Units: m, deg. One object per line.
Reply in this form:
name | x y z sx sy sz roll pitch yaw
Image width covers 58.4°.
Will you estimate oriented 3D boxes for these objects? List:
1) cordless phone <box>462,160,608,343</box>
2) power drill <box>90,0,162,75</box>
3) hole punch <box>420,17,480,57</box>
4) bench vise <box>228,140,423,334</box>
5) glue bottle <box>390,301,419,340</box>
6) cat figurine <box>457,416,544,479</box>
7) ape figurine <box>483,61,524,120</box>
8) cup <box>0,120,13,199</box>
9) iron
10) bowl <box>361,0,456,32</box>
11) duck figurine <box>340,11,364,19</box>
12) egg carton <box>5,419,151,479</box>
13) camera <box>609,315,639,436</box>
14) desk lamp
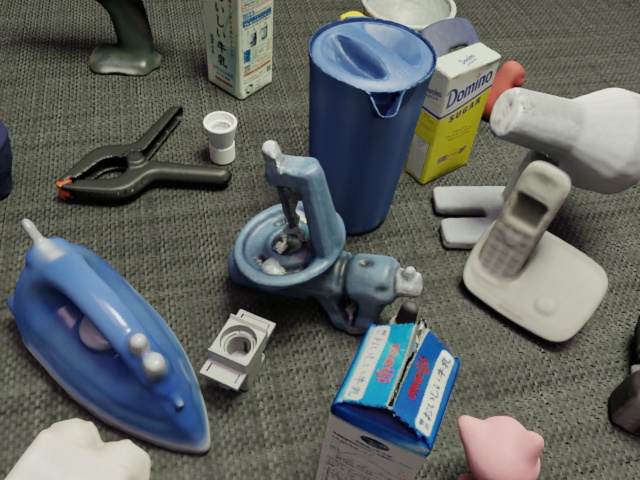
cordless phone | 0.248 0.013 0.622 0.147 0.185 0.094 32 55 19
power drill | -0.314 -0.354 0.848 0.229 0.208 0.075 0 51 -5
hole punch | 0.220 -0.299 0.936 0.109 0.091 0.101 -23 57 -23
bench vise | 0.006 -0.007 0.590 0.207 0.220 0.121 3 50 -3
glue bottle | 0.069 0.109 0.532 0.037 0.173 0.078 -26 58 -24
cat figurine | 0.169 0.210 0.496 0.067 0.118 0.127 -20 55 -21
ape figurine | 0.288 -0.234 0.889 0.076 0.092 0.077 0 51 -6
cup | -0.424 -0.101 0.703 0.092 0.095 0.117 -29 59 -26
iron | -0.196 0.088 0.542 0.257 0.141 0.119 36 56 22
bowl | 0.152 -0.389 1.013 0.167 0.075 0.167 3 51 -3
duck figurine | 0.046 -0.337 0.952 0.104 0.086 0.077 -2 51 -7
egg carton | -0.215 0.228 0.472 0.107 0.069 0.150 19 51 10
camera | 0.387 0.136 0.591 0.143 0.101 0.137 15 51 7
desk lamp | 0.262 -0.087 0.687 0.203 0.213 0.118 -1 51 -7
